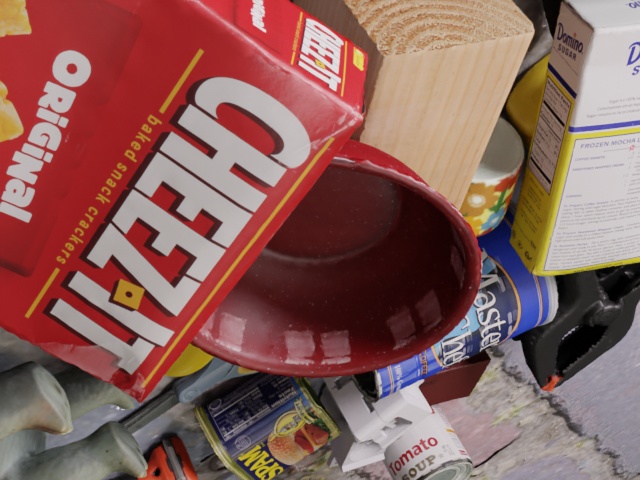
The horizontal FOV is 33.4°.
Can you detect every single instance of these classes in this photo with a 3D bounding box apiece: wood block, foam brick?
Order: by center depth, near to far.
[{"bbox_3d":[0.029,-0.055,0.593,0.090,0.091,0.206,-14,143,-25],"label":"wood block"},{"bbox_3d":[0.092,0.103,0.890,0.078,0.051,0.053,-8,139,-32],"label":"foam brick"}]

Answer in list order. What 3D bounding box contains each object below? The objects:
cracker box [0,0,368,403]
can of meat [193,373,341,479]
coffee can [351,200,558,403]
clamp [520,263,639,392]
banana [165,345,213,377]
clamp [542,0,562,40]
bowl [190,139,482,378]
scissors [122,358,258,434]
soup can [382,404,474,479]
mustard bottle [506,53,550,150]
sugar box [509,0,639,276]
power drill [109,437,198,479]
[{"bbox_3d":[-0.114,-0.054,0.402,0.213,0.072,0.164,32,118,-14],"label":"cracker box"},{"bbox_3d":[-0.039,0.143,0.835,0.084,0.057,0.102,-33,148,-2],"label":"can of meat"},{"bbox_3d":[0.079,0.039,0.746,0.140,0.103,0.103,-23,146,-12],"label":"coffee can"},{"bbox_3d":[0.202,0.041,0.803,0.164,0.036,0.210,4,135,-29],"label":"clamp"},{"bbox_3d":[-0.089,0.037,0.669,0.069,0.037,0.198,-19,145,-22],"label":"banana"},{"bbox_3d":[0.143,-0.167,0.568,0.120,0.039,0.171,-36,147,27],"label":"clamp"},{"bbox_3d":[-0.003,0.001,0.525,0.162,0.055,0.162,1,137,0],"label":"bowl"},{"bbox_3d":[-0.092,0.094,0.763,0.201,0.016,0.096,-25,145,-9],"label":"scissors"},{"bbox_3d":[0.079,0.169,0.924,0.068,0.102,0.068,-21,146,-15],"label":"soup can"},{"bbox_3d":[0.193,-0.062,0.744,0.096,0.058,0.191,-35,147,3],"label":"mustard bottle"},{"bbox_3d":[0.175,-0.061,0.638,0.093,0.048,0.176,-8,128,-15],"label":"sugar box"},{"bbox_3d":[-0.182,0.238,0.843,0.187,0.057,0.184,-21,145,-16],"label":"power drill"}]
